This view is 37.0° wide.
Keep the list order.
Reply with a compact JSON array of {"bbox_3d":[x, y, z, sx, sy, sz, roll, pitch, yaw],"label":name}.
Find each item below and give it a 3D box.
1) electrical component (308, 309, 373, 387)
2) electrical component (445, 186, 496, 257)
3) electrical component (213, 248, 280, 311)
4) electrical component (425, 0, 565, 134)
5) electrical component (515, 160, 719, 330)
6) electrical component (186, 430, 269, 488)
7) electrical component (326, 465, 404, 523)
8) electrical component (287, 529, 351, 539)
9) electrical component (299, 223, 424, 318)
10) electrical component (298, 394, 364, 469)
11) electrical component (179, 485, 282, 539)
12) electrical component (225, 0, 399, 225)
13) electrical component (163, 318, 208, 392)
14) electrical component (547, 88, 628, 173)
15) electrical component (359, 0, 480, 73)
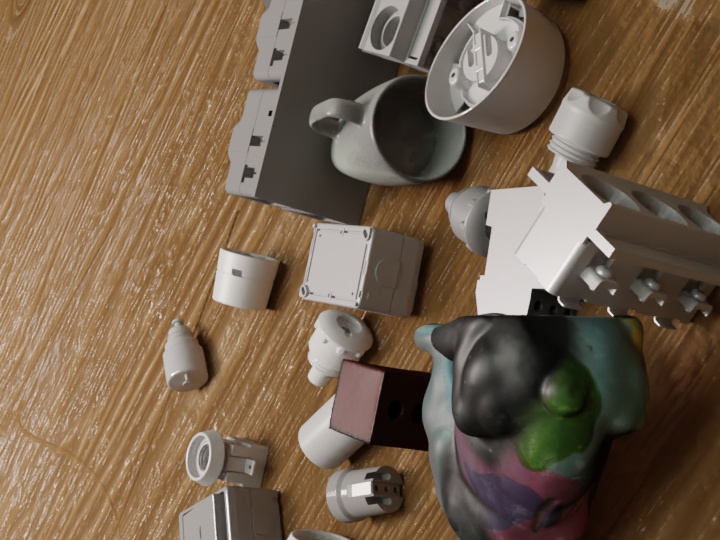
[{"bbox_3d":[-0.022,0.066,0.860,0.062,0.048,0.048,-61,39,30],"label":"electrical component"},{"bbox_3d":[0.083,-0.039,0.762,0.062,0.048,0.048,37,108,58],"label":"electrical component"},{"bbox_3d":[-0.105,0.009,0.980,0.055,0.055,0.047,19,97,53],"label":"electrical component"},{"bbox_3d":[0.094,-0.146,0.764,0.099,0.064,0.099,-22,61,47],"label":"electrical component"},{"bbox_3d":[0.151,-0.011,0.598,0.063,0.121,0.078,-60,39,24],"label":"electrical component"},{"bbox_3d":[-0.118,0.166,0.940,0.066,0.055,0.048,5,82,53],"label":"electrical component"},{"bbox_3d":[0.004,0.165,0.797,0.046,0.040,0.040,-20,63,41],"label":"electrical component"},{"bbox_3d":[-0.032,0.230,0.807,0.078,0.058,0.057,12,91,53],"label":"electrical component"},{"bbox_3d":[0.000,0.000,0.840,0.096,0.061,0.061,7,85,55],"label":"electrical component"},{"bbox_3d":[-0.007,0.113,0.824,0.081,0.043,0.043,-46,45,33],"label":"electrical component"},{"bbox_3d":[-0.117,0.227,0.912,0.096,0.061,0.061,-36,52,40],"label":"electrical component"},{"bbox_3d":[-0.037,-0.140,0.899,0.060,0.105,0.186,12,88,53],"label":"electrical component"},{"bbox_3d":[-0.173,0.082,1.053,0.040,0.040,0.078,-45,46,34],"label":"electrical component"},{"bbox_3d":[0.142,-0.083,0.699,0.043,0.043,0.062,45,115,49],"label":"electrical component"},{"bbox_3d":[0.055,-0.218,0.841,0.079,0.063,0.121,30,102,52],"label":"electrical component"}]
